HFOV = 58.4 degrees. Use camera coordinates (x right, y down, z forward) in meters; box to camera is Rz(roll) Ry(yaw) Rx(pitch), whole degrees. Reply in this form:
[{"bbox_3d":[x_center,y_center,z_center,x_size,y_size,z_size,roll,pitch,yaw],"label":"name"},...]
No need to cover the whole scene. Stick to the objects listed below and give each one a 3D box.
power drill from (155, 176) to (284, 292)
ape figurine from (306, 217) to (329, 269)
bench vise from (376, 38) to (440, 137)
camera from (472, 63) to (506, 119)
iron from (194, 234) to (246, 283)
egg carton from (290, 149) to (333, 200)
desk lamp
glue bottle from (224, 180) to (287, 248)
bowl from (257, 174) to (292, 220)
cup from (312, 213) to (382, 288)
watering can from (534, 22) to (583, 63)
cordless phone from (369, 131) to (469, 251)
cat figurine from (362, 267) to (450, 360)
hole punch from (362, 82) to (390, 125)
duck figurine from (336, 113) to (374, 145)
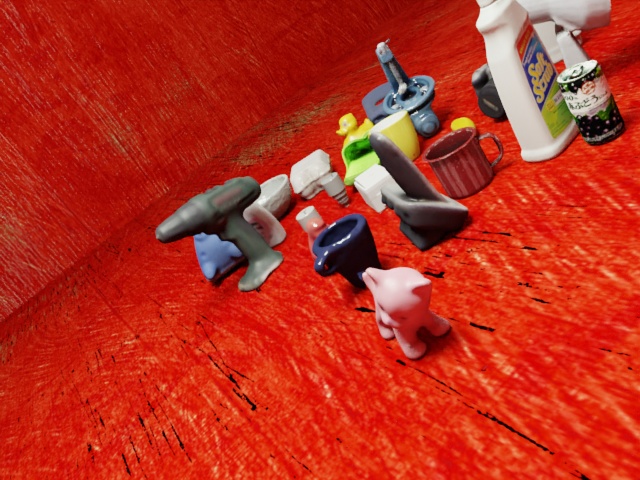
[{"bbox_3d":[-0.173,-0.007,1.096,0.075,0.209,0.230,-10,32,49],"label":"power drill"},{"bbox_3d":[0.009,0.003,0.953,0.078,0.092,0.076,-46,23,-25],"label":"ape figurine"},{"bbox_3d":[0.169,-0.332,1.256,0.121,0.220,0.207,-38,20,-6],"label":"bench vise"},{"bbox_3d":[0.339,-0.295,1.079,0.137,0.101,0.142,-46,23,-25],"label":"camera"},{"bbox_3d":[-0.246,-0.007,1.310,0.118,0.142,0.257,-36,20,-2],"label":"iron"},{"bbox_3d":[-0.018,-0.160,1.392,0.107,0.069,0.150,-31,21,12],"label":"egg carton"},{"bbox_3d":[0.384,-0.330,0.921,0.202,0.214,0.118,-23,24,30],"label":"desk lamp"},{"bbox_3d":[-0.148,-0.056,1.216,0.078,0.173,0.037,-24,23,29],"label":"glue bottle"},{"bbox_3d":[-0.128,-0.081,1.383,0.167,0.075,0.167,-31,21,13],"label":"bowl"},{"bbox_3d":[0.043,0.031,0.834,0.091,0.095,0.118,-15,29,44],"label":"cup"},{"bbox_3d":[0.431,-0.453,1.146,0.172,0.194,0.101,-20,25,36],"label":"watering can"},{"bbox_3d":[0.125,-0.091,0.842,0.094,0.185,0.147,-36,20,-2],"label":"cordless phone"},{"bbox_3d":[0.088,0.067,0.650,0.067,0.118,0.127,-40,21,-10],"label":"cat figurine"},{"bbox_3d":[0.171,-0.346,1.475,0.108,0.091,0.101,-30,21,15],"label":"hole punch"},{"bbox_3d":[0.088,-0.288,1.483,0.105,0.086,0.077,-40,21,-13],"label":"duck figurine"}]
